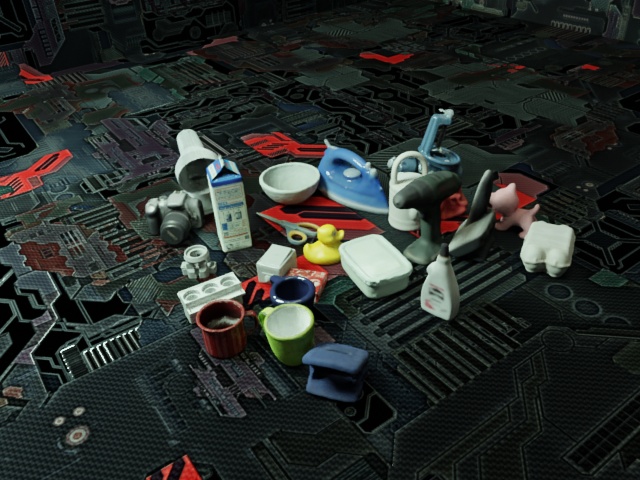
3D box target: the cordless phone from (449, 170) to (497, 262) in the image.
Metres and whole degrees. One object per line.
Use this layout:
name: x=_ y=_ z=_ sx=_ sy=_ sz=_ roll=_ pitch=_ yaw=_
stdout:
cordless phone: x=0.354 y=-0.057 z=1.307 sx=0.094 sy=0.185 sz=0.148 roll=12 pitch=38 yaw=22

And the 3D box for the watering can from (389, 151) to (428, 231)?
watering can: x=0.225 y=-0.124 z=1.408 sx=0.101 sy=0.194 sz=0.172 roll=-23 pitch=39 yaw=-26

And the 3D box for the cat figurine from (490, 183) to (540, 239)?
cat figurine: x=0.468 y=-0.078 z=1.385 sx=0.127 sy=0.118 sz=0.067 roll=21 pitch=42 yaw=31

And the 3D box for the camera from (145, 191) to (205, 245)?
camera: x=-0.375 y=-0.056 z=1.446 sx=0.143 sy=0.101 sz=0.136 roll=-2 pitch=35 yaw=2

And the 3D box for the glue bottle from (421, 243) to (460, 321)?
glue bottle: x=0.240 y=0.077 z=1.132 sx=0.077 sy=0.173 sz=0.037 roll=21 pitch=42 yaw=32

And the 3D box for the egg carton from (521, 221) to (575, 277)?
egg carton: x=0.512 y=0.017 z=1.287 sx=0.107 sy=0.069 sz=0.150 roll=12 pitch=37 yaw=21

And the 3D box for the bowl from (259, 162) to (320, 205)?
bowl: x=-0.080 y=-0.144 z=1.571 sx=0.167 sy=0.075 sz=0.167 roll=-2 pitch=35 yaw=2

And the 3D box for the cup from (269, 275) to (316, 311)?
cup: x=-0.061 y=0.128 z=1.155 sx=0.092 sy=0.095 sz=0.117 roll=-29 pitch=42 yaw=-32

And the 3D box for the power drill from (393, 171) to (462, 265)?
power drill: x=0.238 y=-0.054 z=1.292 sx=0.075 sy=0.209 sz=0.230 roll=24 pitch=43 yaw=34

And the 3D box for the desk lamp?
desk lamp: x=-0.323 y=-0.171 z=1.508 sx=0.118 sy=0.214 sz=0.202 roll=-15 pitch=36 yaw=-16

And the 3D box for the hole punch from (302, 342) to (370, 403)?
hole punch: x=0.028 y=0.219 z=1.018 sx=0.108 sy=0.091 sz=0.101 roll=8 pitch=36 yaw=16

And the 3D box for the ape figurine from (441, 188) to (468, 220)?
ape figurine: x=0.339 y=-0.105 z=1.459 sx=0.077 sy=0.092 sz=0.076 roll=13 pitch=38 yaw=23

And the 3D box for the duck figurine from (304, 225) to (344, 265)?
duck figurine: x=0.012 y=0.005 z=1.335 sx=0.104 sy=0.086 sz=0.077 roll=-8 pitch=35 yaw=-7

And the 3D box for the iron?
iron: x=0.093 y=-0.175 z=1.540 sx=0.119 sy=0.142 sz=0.257 roll=-30 pitch=42 yaw=-32

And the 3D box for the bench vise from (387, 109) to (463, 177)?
bench vise: x=0.293 y=-0.235 z=1.540 sx=0.208 sy=0.220 sz=0.121 roll=-20 pitch=38 yaw=-22
